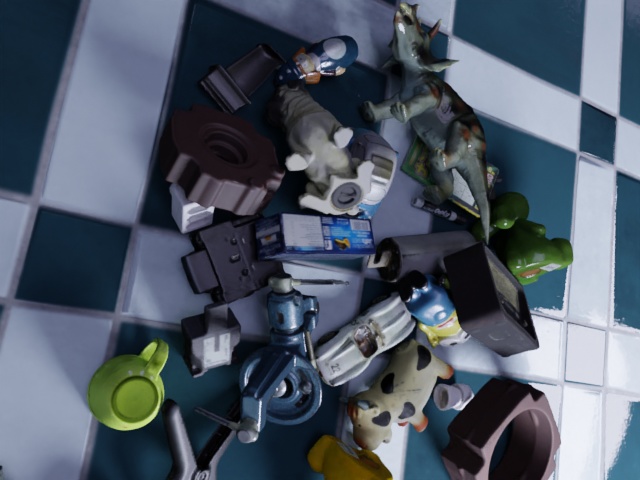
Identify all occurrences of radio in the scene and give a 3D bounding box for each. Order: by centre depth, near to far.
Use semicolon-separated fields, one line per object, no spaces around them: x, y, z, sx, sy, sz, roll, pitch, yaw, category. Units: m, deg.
0.293;0.109;0.902;0.229;0.073;0.131;33;42;-46;radio

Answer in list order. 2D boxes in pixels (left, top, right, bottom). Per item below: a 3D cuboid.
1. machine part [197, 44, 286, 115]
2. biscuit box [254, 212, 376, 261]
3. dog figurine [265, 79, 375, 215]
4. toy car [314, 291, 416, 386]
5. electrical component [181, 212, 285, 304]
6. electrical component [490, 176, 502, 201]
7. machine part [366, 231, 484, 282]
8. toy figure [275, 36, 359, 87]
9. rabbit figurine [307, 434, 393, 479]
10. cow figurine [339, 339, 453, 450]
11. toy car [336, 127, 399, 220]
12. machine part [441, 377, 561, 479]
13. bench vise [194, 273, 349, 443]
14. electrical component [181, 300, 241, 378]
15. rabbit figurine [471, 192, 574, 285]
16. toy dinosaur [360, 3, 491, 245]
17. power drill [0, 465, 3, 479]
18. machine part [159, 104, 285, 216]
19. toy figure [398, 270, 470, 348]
-0.117;-0.255;0.830;0.139;0.039;0.084;-44;99;-22;machine part
-0.002;-0.002;0.807;0.202;0.063;0.059;3;76;-47;biscuit box
-0.004;-0.141;0.825;0.121;0.191;0.172;-20;131;-4;dog figurine
0.075;0.155;0.866;0.202;0.056;0.073;-31;98;-26;toy car
-0.129;0.029;0.778;0.134;0.058;0.114;-24;93;-27;electrical component
0.315;-0.102;1.036;0.094;0.021;0.063;-3;85;-27;electrical component
0.186;0.027;0.925;0.243;0.079;0.079;-6;87;-27;machine part
-0.007;-0.291;0.880;0.154;0.057;0.064;-32;57;-25;toy figure
0.038;0.401;0.780;0.121;0.163;0.173;34;87;-32;rabbit figurine
0.117;0.246;0.860;0.127;0.085;0.195;44;65;-16;cow figurine
0.072;-0.113;0.872;0.109;0.103;0.161;17;75;-23;toy car
0.312;0.355;0.920;0.201;0.087;0.200;-37;116;-22;machine part
-0.056;0.167;0.719;0.129;0.240;0.223;13;110;12;bench vise
-0.149;0.124;0.730;0.075;0.048;0.119;-15;127;-26;electrical component
0.361;-0.013;1.012;0.159;0.121;0.170;5;60;-29;rabbit figurine
0.215;-0.201;0.932;0.192;0.131;0.404;-39;99;-22;toy dinosaur
-0.345;0.379;0.616;0.207;0.086;0.232;41;67;-13;power drill
-0.136;-0.115;0.747;0.179;0.056;0.179;23;39;-20;machine part
0.196;0.110;0.894;0.180;0.082;0.089;43;42;-34;toy figure
